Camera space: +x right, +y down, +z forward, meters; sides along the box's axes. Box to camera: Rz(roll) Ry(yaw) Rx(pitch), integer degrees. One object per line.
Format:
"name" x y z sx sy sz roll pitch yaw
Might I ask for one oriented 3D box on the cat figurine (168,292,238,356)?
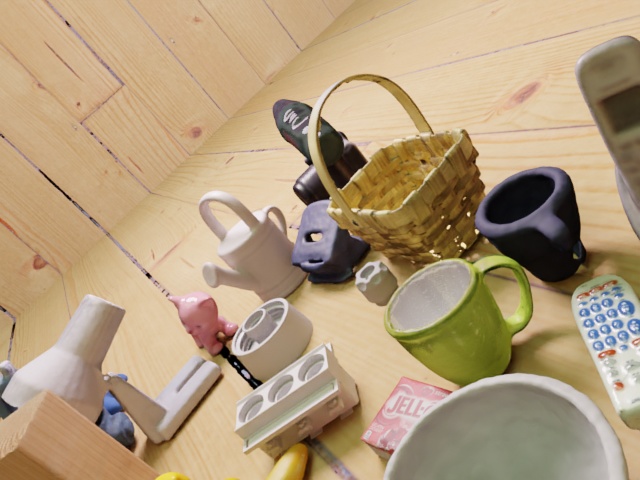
"cat figurine" -0.194 0.120 0.909 0.067 0.118 0.127 -50 25 -21

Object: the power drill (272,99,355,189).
"power drill" 0.009 -0.134 0.930 0.075 0.209 0.229 -41 23 0

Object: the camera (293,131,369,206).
"camera" 0.004 -0.133 1.076 0.137 0.101 0.142 -45 23 -9

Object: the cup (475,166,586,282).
"cup" 0.209 -0.002 0.525 0.091 0.095 0.117 -38 23 8

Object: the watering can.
"watering can" -0.114 0.005 0.890 0.100 0.194 0.173 -28 26 28

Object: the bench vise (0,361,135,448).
"bench vise" -0.409 0.284 0.815 0.207 0.220 0.121 -46 23 -12

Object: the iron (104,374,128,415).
"iron" -0.442 0.305 0.933 0.258 0.142 0.118 -41 23 1

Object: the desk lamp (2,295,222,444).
"desk lamp" -0.287 0.192 0.799 0.203 0.214 0.117 -51 25 -23

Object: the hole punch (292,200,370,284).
"hole punch" 0.008 0.003 0.837 0.108 0.091 0.101 -7 40 53

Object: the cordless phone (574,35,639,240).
"cordless phone" 0.289 -0.086 0.433 0.147 0.185 0.094 -24 28 35

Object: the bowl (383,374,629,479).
"bowl" 0.123 0.174 0.367 0.167 0.075 0.167 -33 24 17

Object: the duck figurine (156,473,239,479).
"duck figurine" -0.132 0.269 0.582 0.104 0.086 0.077 -36 23 13
